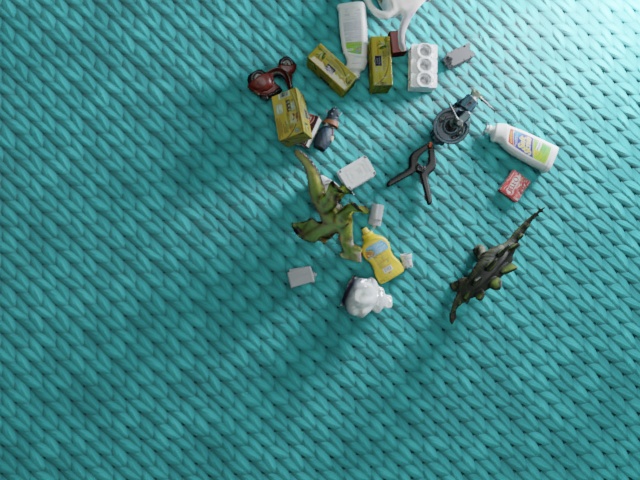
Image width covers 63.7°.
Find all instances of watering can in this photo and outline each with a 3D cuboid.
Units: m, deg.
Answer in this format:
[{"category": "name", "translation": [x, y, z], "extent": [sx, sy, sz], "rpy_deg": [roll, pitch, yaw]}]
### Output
[{"category": "watering can", "translation": [0.279, -0.806, 1.746], "extent": [0.225, 0.103, 0.352], "rpy_deg": [-25, 74, -3]}]

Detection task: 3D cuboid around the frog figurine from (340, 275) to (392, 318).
[{"category": "frog figurine", "translation": [0.158, 0.194, 1.688], "extent": [0.160, 0.120, 0.140], "rpy_deg": [22, 68, 10]}]

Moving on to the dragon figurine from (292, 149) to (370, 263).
[{"category": "dragon figurine", "translation": [0.005, -0.084, 1.675], "extent": [0.408, 0.124, 0.240], "rpy_deg": [42, 112, -9]}]
